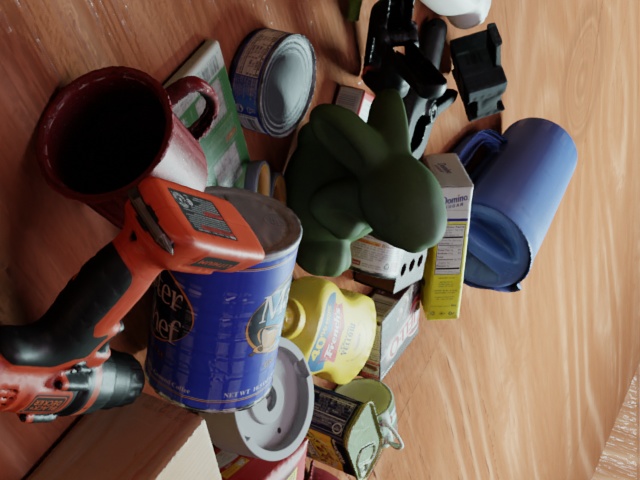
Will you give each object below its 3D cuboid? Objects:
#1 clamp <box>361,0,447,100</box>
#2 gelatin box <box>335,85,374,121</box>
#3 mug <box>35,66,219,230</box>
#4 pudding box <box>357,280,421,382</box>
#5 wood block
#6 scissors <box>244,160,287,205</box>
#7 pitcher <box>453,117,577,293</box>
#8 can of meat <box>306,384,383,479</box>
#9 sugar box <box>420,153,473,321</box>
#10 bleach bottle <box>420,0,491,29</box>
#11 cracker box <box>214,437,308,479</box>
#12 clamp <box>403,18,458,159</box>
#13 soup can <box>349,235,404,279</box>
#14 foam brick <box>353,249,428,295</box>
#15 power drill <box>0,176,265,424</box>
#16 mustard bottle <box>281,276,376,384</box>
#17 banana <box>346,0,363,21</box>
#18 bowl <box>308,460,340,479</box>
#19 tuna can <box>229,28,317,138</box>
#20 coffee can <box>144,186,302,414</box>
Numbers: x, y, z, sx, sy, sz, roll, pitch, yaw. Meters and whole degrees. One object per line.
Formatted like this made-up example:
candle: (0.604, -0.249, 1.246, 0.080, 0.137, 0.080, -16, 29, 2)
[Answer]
clamp: (0.070, -0.171, 0.941, 0.210, 0.036, 0.164, 116, -31, -72)
gelatin box: (0.032, -0.098, 1.034, 0.073, 0.030, 0.089, 15, 92, -65)
mug: (-0.114, -0.061, 0.693, 0.117, 0.093, 0.081, -42, 155, -2)
pudding box: (0.079, 0.097, 1.231, 0.113, 0.039, 0.090, -43, 141, -46)
wood block: (-0.168, 0.213, 0.764, 0.205, 0.090, 0.091, -50, 146, -37)
scissors: (-0.046, 0.028, 0.913, 0.096, 0.016, 0.202, -45, 136, -67)
pitcher: (0.240, -0.064, 1.369, 0.242, 0.145, 0.149, -52, 159, -43)
can of meat: (0.012, 0.198, 1.111, 0.057, 0.084, 0.102, -57, 149, -29)
sugar box: (0.141, -0.004, 1.244, 0.093, 0.048, 0.176, -103, -169, -62)
bleach bottle: (0.126, -0.269, 1.067, 0.250, 0.068, 0.102, 29, 64, -65)
cracker box: (-0.086, 0.297, 0.995, 0.163, 0.072, 0.214, -31, 133, -53)
clamp: (0.106, -0.151, 1.139, 0.171, 0.039, 0.120, -60, 145, -38)
soup can: (0.060, -0.017, 1.094, 0.068, 0.069, 0.102, 2, 104, -63)
foam brick: (0.079, 0.021, 1.172, 0.078, 0.051, 0.053, -23, 126, -57)
power drill: (-0.126, 0.048, 0.689, 0.188, 0.057, 0.184, -43, 159, 14)
mustard bottle: (-0.006, 0.085, 1.037, 0.191, 0.058, 0.096, 26, 83, -63)
banana: (0.012, -0.247, 0.896, 0.197, 0.037, 0.069, 24, 83, -64)
bowl: (0.008, 0.319, 1.140, 0.162, 0.055, 0.162, 8, 89, -87)
tuna can: (-0.039, -0.129, 0.872, 0.086, 0.034, 0.086, -41, 140, -47)
coffee can: (-0.075, 0.044, 0.804, 0.102, 0.103, 0.140, -33, 142, -52)
